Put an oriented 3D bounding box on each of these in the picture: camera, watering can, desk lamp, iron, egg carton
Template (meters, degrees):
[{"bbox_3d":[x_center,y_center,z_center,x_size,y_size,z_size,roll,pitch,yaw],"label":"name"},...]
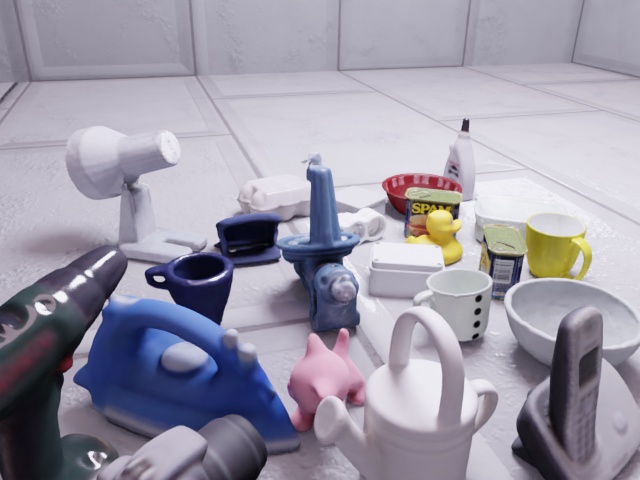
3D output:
[{"bbox_3d":[-0.098,0.210,0.488,0.142,0.101,0.137,19,31,32],"label":"camera"},{"bbox_3d":[0.083,0.152,0.508,0.173,0.194,0.100,-22,34,-39],"label":"watering can"},{"bbox_3d":[-0.304,-0.083,0.960,0.203,0.214,0.118,8,27,14],"label":"desk lamp"},{"bbox_3d":[-0.137,0.129,0.608,0.257,0.141,0.119,11,28,20],"label":"iron"},{"bbox_3d":[-0.083,-0.082,1.132,0.151,0.069,0.107,-15,30,-30],"label":"egg carton"}]

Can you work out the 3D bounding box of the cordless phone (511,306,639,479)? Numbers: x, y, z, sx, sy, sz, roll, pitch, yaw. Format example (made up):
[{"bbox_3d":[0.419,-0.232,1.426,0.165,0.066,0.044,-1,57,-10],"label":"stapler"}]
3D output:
[{"bbox_3d":[0.263,0.139,0.554,0.148,0.185,0.093,-21,33,-38],"label":"cordless phone"}]

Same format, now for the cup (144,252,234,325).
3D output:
[{"bbox_3d":[-0.173,0.076,0.771,0.118,0.095,0.091,0,26,-2],"label":"cup"}]

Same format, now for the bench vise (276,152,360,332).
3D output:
[{"bbox_3d":[0.017,0.000,0.792,0.122,0.220,0.206,-15,30,-30],"label":"bench vise"}]

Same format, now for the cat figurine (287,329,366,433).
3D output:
[{"bbox_3d":[0.007,0.145,0.608,0.067,0.118,0.128,11,27,19],"label":"cat figurine"}]

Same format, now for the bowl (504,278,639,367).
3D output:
[{"bbox_3d":[0.316,0.118,0.727,0.167,0.075,0.167,1,26,0],"label":"bowl"}]

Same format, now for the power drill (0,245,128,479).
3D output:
[{"bbox_3d":[-0.244,0.137,0.510,0.075,0.208,0.230,11,27,19],"label":"power drill"}]

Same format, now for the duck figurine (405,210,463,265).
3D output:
[{"bbox_3d":[0.196,-0.009,0.972,0.105,0.086,0.077,-6,26,-13],"label":"duck figurine"}]

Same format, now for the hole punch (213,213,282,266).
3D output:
[{"bbox_3d":[-0.124,-0.017,0.971,0.109,0.091,0.101,-7,27,-16],"label":"hole punch"}]

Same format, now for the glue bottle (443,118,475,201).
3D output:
[{"bbox_3d":[0.300,-0.175,1.221,0.037,0.173,0.077,-13,29,-27],"label":"glue bottle"}]
